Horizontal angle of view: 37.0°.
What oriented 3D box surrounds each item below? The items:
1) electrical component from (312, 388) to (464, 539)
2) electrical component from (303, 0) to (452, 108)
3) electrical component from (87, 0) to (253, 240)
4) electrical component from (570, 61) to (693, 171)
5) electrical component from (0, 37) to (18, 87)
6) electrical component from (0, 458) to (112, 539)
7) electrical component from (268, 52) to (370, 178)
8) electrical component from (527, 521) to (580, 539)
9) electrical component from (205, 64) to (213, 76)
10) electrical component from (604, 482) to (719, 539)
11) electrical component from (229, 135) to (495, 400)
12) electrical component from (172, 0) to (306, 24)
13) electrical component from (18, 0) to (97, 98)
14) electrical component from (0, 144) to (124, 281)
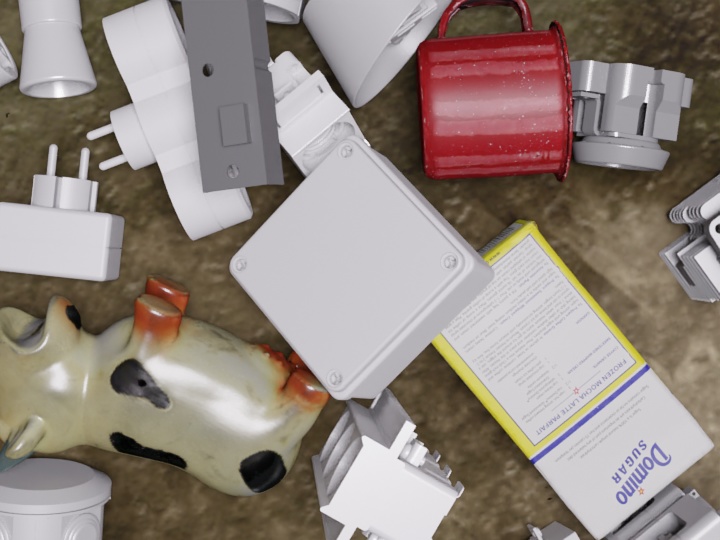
[{"bbox_3d":[0.013,0.116,0.608,0.063,0.121,0.078,30,90,-5],"label":"electrical component"},{"bbox_3d":[0.017,-0.148,0.616,0.099,0.099,0.064,-36,87,-1],"label":"electrical component"},{"bbox_3d":[-0.122,-0.082,0.630,0.074,0.052,0.138,-21,96,0],"label":"electrical component"},{"bbox_3d":[0.157,-0.090,0.641,0.078,0.058,0.057,5,95,-22],"label":"electrical component"},{"bbox_3d":[-0.236,-0.124,0.627,0.047,0.055,0.055,-31,92,2],"label":"electrical component"},{"bbox_3d":[-0.186,0.142,0.622,0.080,0.080,0.051,5,96,-3],"label":"electrical component"},{"bbox_3d":[-0.034,-0.089,0.627,0.042,0.081,0.063,-40,64,-2],"label":"electrical component"},{"bbox_3d":[0.112,0.189,0.653,0.055,0.048,0.066,-31,92,-9],"label":"electrical component"},{"bbox_3d":[-0.074,-0.124,0.629,0.035,0.061,0.035,0,91,-3],"label":"electrical component"},{"bbox_3d":[0.229,0.213,0.628,0.060,0.105,0.186,-39,93,-1],"label":"electrical component"},{"bbox_3d":[0.000,0.000,0.612,0.108,0.056,0.108,-46,68,11],"label":"electrical component"},{"bbox_3d":[-0.102,-0.189,0.613,0.150,0.089,0.061,12,91,-3],"label":"electrical component"},{"bbox_3d":[-0.182,-0.138,0.635,0.044,0.044,0.065,-7,87,-2],"label":"electrical component"},{"bbox_3d":[-0.175,-0.035,0.634,0.066,0.047,0.076,6,90,-3],"label":"electrical component"}]
